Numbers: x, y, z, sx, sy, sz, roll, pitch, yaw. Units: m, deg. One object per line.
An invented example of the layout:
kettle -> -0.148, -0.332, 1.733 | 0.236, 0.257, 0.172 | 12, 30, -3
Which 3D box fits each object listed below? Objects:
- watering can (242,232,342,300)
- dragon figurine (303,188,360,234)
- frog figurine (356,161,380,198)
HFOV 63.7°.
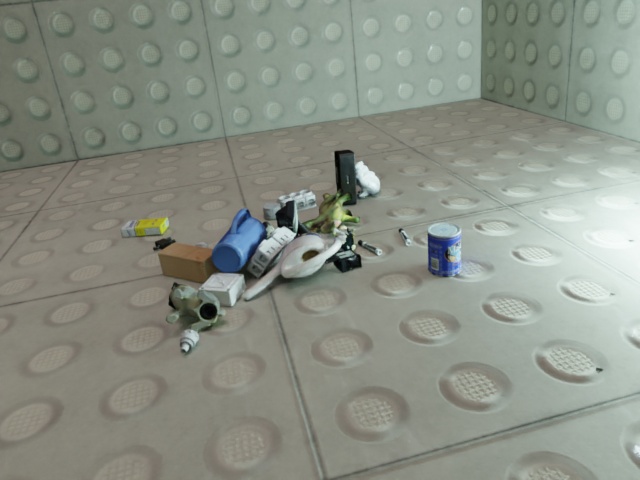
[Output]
watering can -> -0.092, 0.074, 1.655 | 0.347, 0.103, 0.226 | -27, 13, 1
dragon figurine -> 0.006, -0.103, 2.052 | 0.244, 0.120, 0.413 | -23, 20, -16
frog figurine -> 0.206, -0.276, 2.290 | 0.123, 0.156, 0.140 | 7, 26, 24
